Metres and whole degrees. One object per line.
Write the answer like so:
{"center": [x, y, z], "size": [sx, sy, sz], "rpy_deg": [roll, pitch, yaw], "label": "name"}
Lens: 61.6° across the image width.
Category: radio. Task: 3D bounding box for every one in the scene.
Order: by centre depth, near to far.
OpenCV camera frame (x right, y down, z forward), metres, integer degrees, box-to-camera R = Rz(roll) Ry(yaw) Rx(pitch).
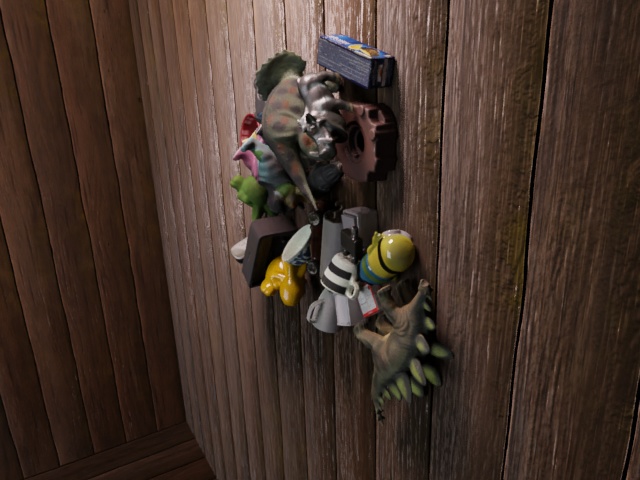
{"center": [-0.149, 0.034, 1.585], "size": [0.073, 0.131, 0.229], "rpy_deg": [58, 146, 32], "label": "radio"}

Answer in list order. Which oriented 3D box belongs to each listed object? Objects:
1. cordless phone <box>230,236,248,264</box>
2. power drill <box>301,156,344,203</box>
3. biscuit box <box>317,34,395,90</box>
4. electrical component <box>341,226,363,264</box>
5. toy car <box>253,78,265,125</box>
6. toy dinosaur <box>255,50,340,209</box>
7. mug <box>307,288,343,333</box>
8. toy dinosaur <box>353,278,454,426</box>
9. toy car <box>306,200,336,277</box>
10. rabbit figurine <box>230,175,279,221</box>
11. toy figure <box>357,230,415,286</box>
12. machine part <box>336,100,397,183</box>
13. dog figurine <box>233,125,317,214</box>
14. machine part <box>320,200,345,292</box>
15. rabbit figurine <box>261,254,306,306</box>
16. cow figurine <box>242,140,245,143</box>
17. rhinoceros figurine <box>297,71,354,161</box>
{"center": [-0.205, 0.004, 1.628], "size": [0.089, 0.147, 0.184], "rpy_deg": [57, 170, 12], "label": "cordless phone"}
{"center": [-0.022, -0.204, 1.319], "size": [0.207, 0.086, 0.232], "rpy_deg": [64, 151, 10], "label": "power drill"}
{"center": [0.067, -0.365, 1.089], "size": [0.203, 0.059, 0.062], "rpy_deg": [45, 140, 45], "label": "biscuit box"}
{"center": [0.067, 0.004, 1.160], "size": [0.063, 0.021, 0.093], "rpy_deg": [43, 145, 45], "label": "electrical component"}
{"center": [-0.107, -0.365, 1.368], "size": [0.109, 0.103, 0.161], "rpy_deg": [-2, 89, 60], "label": "toy car"}
{"center": [-0.064, -0.263, 1.175], "size": [0.131, 0.192, 0.405], "rpy_deg": [102, 177, -59], "label": "toy dinosaur"}
{"center": [0.019, 0.169, 1.363], "size": [0.081, 0.109, 0.107], "rpy_deg": [44, 124, 54], "label": "mug"}
{"center": [0.162, 0.238, 1.123], "size": [0.199, 0.105, 0.470], "rpy_deg": [55, 150, 30], "label": "toy dinosaur"}
{"center": [-0.003, -0.004, 1.332], "size": [0.053, 0.089, 0.201], "rpy_deg": [14, 121, 19], "label": "toy car"}
{"center": [-0.189, -0.132, 1.570], "size": [0.170, 0.121, 0.159], "rpy_deg": [-149, 42, -78], "label": "rabbit figurine"}
{"center": [0.136, 0.045, 1.109], "size": [0.180, 0.082, 0.089], "rpy_deg": [-53, 48, 53], "label": "toy figure"}
{"center": [0.091, -0.204, 1.118], "size": [0.180, 0.056, 0.179], "rpy_deg": [37, 134, 53], "label": "machine part"}
{"center": [-0.089, -0.170, 1.280], "size": [0.219, 0.191, 0.108], "rpy_deg": [44, 152, -14], "label": "dog figurine"}
{"center": [0.041, 0.017, 1.279], "size": [0.079, 0.079, 0.243], "rpy_deg": [40, 134, 50], "label": "machine part"}
{"center": [-0.080, 0.113, 1.507], "size": [0.162, 0.122, 0.173], "rpy_deg": [-65, 20, 19], "label": "rabbit figurine"}
{"center": [-0.146, -0.221, 1.433], "size": [0.167, 0.068, 0.098], "rpy_deg": [42, 153, 58], "label": "cow figurine"}
{"center": [0.006, -0.252, 1.079], "size": [0.073, 0.112, 0.190], "rpy_deg": [-40, 61, 60], "label": "rhinoceros figurine"}
